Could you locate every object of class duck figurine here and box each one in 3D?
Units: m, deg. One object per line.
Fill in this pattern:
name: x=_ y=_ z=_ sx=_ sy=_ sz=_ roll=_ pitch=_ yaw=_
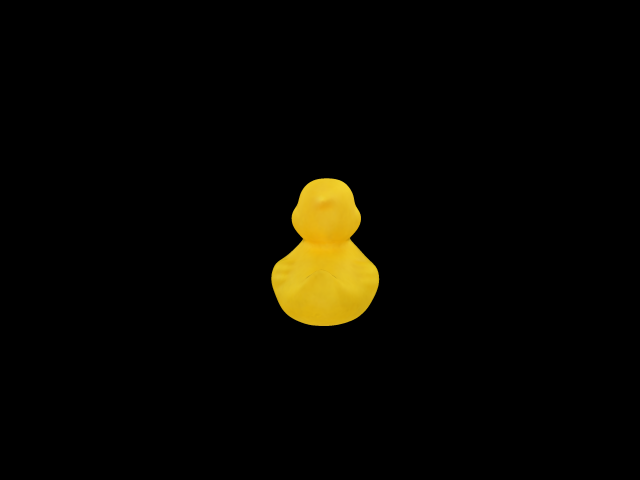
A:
duck figurine: x=0.004 y=0.001 z=0.400 sx=0.077 sy=0.086 sz=0.104 roll=2 pitch=27 yaw=4
